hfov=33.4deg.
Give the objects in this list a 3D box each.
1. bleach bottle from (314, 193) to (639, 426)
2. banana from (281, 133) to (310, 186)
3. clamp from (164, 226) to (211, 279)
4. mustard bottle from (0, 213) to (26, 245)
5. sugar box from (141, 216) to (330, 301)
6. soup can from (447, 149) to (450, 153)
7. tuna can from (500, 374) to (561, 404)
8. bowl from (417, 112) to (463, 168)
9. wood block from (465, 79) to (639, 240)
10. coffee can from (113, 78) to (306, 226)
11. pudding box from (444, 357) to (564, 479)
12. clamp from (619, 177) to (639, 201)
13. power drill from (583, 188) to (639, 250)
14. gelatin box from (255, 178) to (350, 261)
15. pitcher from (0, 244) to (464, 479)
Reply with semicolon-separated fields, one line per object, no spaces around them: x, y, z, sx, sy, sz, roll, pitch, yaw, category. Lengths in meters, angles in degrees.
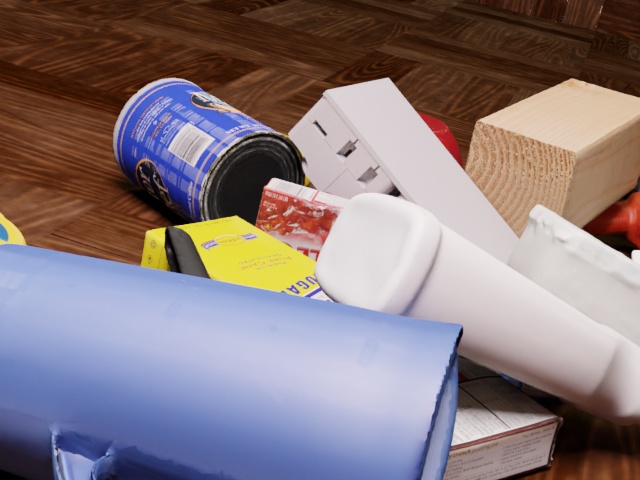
0.122;0.056;0.627;0.250;0.068;0.103;27;1;-25;bleach bottle
-0.041;-0.073;1.032;0.069;0.037;0.197;13;21;-2;banana
-0.077;0.074;0.619;0.210;0.036;0.164;32;44;30;clamp
-0.231;0.020;0.651;0.096;0.058;0.191;0;20;3;mustard bottle
-0.034;0.039;0.734;0.176;0.048;0.093;26;25;35;sugar box
0.069;-0.063;1.025;0.102;0.068;0.068;5;22;-19;soup can
0.143;0.079;0.746;0.086;0.034;0.086;11;21;-4;tuna can
0.090;-0.107;1.170;0.162;0.055;0.162;10;20;-4;bowl
0.213;-0.072;0.939;0.091;0.090;0.205;22;28;28;wood block
-0.094;-0.065;0.890;0.102;0.103;0.140;-6;28;-40;coffee can
0.072;0.107;0.629;0.113;0.039;0.090;-7;29;-37;pudding box
0.341;-0.038;1.095;0.172;0.039;0.120;25;-6;30;clamp
0.248;-0.011;0.992;0.187;0.057;0.184;5;22;-11;power drill
-0.005;0.001;0.810;0.089;0.073;0.030;16;22;8;gelatin box
-0.061;0.082;0.502;0.243;0.145;0.149;13;-14;11;pitcher
